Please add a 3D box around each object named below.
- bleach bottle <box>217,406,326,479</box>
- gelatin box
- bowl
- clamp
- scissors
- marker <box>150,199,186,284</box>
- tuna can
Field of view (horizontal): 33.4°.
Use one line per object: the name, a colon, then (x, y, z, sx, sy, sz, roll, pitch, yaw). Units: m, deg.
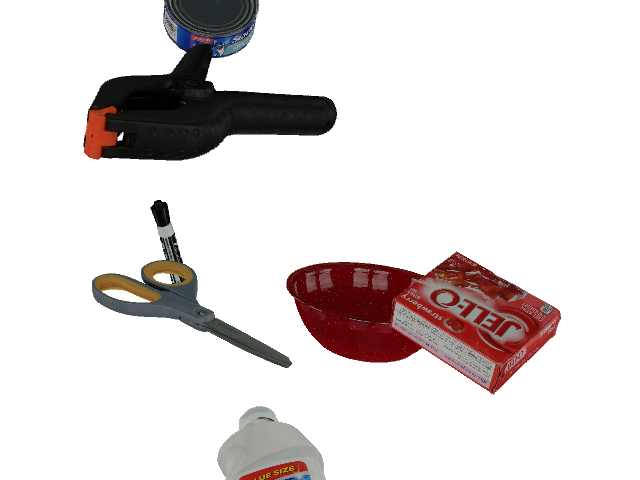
bleach bottle: (-0.036, 0.205, 0.723, 0.102, 0.068, 0.251, -7, 32, -7)
gelatin box: (0.103, 0.052, 0.715, 0.089, 0.030, 0.073, 32, 46, 29)
bowl: (0.045, 0.071, 0.997, 0.162, 0.055, 0.162, 6, 17, -2)
clamp: (-0.085, -0.087, 0.659, 0.120, 0.039, 0.171, 27, 28, 36)
scissors: (-0.093, 0.054, 0.870, 0.202, 0.016, 0.096, 14, 28, 22)
marker: (-0.169, 0.008, 1.203, 0.020, 0.121, 0.020, -8, 30, 5)
tuna can: (-0.101, -0.208, 0.976, 0.086, 0.086, 0.034, 0, -32, -11)
